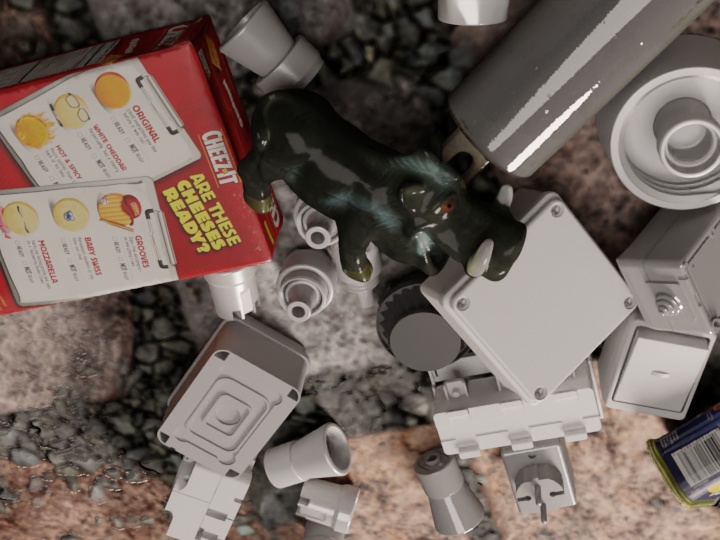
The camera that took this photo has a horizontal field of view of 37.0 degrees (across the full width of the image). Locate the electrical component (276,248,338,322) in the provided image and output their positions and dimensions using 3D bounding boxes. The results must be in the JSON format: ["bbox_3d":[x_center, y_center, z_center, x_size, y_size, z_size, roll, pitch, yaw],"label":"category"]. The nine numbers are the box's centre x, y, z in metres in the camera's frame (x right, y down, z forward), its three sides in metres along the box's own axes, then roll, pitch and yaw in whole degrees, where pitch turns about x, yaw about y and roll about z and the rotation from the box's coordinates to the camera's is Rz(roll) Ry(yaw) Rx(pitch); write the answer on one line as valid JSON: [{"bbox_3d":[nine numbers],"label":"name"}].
[{"bbox_3d":[-0.040,0.014,0.784,0.043,0.062,0.043,3,121,5],"label":"electrical component"}]

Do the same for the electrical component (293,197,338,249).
[{"bbox_3d":[-0.026,-0.037,0.752,0.043,0.062,0.043,3,121,5],"label":"electrical component"}]

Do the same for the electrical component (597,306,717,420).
[{"bbox_3d":[0.214,0.066,0.787,0.062,0.061,0.096,10,121,0],"label":"electrical component"}]

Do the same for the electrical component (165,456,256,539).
[{"bbox_3d":[-0.128,0.184,0.903,0.056,0.050,0.089,21,121,-7],"label":"electrical component"}]

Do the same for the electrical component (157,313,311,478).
[{"bbox_3d":[-0.098,0.097,0.844,0.078,0.057,0.113,31,119,-12],"label":"electrical component"}]

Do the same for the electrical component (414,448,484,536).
[{"bbox_3d":[0.071,0.179,0.884,0.044,0.044,0.065,-18,112,16],"label":"electrical component"}]

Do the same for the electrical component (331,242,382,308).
[{"bbox_3d":[0.000,0.000,0.788,0.035,0.035,0.061,-6,122,10],"label":"electrical component"}]

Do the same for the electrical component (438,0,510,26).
[{"bbox_3d":[0.087,-0.192,0.657,0.079,0.044,0.077,-3,114,-5],"label":"electrical component"}]

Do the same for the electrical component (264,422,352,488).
[{"bbox_3d":[-0.045,0.155,0.882,0.065,0.044,0.044,-21,116,23],"label":"electrical component"}]

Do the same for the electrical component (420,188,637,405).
[{"bbox_3d":[0.118,0.017,0.748,0.109,0.056,0.108,-44,110,-6],"label":"electrical component"}]

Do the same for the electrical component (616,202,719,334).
[{"bbox_3d":[0.218,-0.002,0.724,0.061,0.096,0.061,2,131,51],"label":"electrical component"}]

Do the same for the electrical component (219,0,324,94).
[{"bbox_3d":[-0.057,-0.141,0.704,0.055,0.045,0.045,42,116,-18],"label":"electrical component"}]

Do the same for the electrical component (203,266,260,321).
[{"bbox_3d":[-0.095,0.009,0.802,0.040,0.040,0.046,-2,126,8],"label":"electrical component"}]

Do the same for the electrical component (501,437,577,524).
[{"bbox_3d":[0.141,0.165,0.845,0.047,0.076,0.065,-13,118,14],"label":"electrical component"}]

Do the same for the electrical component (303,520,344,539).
[{"bbox_3d":[-0.033,0.240,0.917,0.044,0.065,0.044,3,122,6],"label":"electrical component"}]

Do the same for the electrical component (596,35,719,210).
[{"bbox_3d":[0.210,-0.090,0.695,0.108,0.060,0.108,3,121,5],"label":"electrical component"}]

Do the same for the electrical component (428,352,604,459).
[{"bbox_3d":[0.118,0.098,0.816,0.121,0.063,0.078,-12,119,13],"label":"electrical component"}]

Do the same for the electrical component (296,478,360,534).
[{"bbox_3d":[-0.027,0.196,0.906,0.046,0.040,0.040,15,121,4],"label":"electrical component"}]
